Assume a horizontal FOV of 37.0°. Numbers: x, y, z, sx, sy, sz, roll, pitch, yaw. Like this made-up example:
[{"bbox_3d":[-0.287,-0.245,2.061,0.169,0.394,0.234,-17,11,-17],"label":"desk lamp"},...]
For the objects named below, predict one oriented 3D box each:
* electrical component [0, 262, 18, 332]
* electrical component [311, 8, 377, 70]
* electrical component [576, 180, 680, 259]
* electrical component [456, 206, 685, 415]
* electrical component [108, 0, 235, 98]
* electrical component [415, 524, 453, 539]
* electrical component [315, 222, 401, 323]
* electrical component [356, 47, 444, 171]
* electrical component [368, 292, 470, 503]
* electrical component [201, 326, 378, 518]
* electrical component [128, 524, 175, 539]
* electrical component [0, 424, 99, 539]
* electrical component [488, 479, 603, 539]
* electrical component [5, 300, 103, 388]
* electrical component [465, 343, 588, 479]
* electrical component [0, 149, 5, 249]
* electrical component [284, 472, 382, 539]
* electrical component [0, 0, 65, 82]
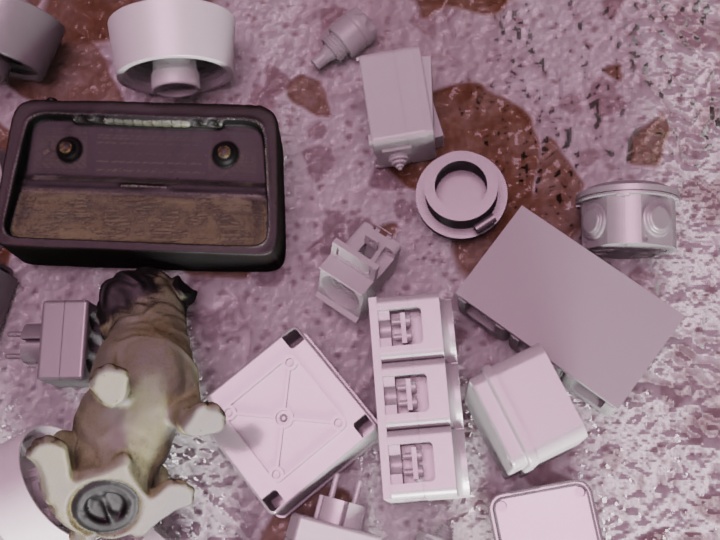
[{"bbox_3d":[-0.332,0.035,0.899,0.061,0.061,0.096,5,76,7],"label":"electrical component"},{"bbox_3d":[-0.016,-0.198,0.939,0.061,0.035,0.035,-40,75,-2],"label":"electrical component"},{"bbox_3d":[0.212,-0.039,0.850,0.080,0.080,0.051,0,81,6],"label":"electrical component"},{"bbox_3d":[0.162,0.034,0.845,0.150,0.061,0.089,36,82,14],"label":"electrical component"},{"bbox_3d":[-0.158,-0.181,0.916,0.108,0.108,0.060,-6,81,5],"label":"electrical component"},{"bbox_3d":[0.053,0.233,0.816,0.043,0.043,0.081,19,78,11],"label":"electrical component"},{"bbox_3d":[0.000,0.000,0.869,0.042,0.081,0.063,34,60,13],"label":"electrical component"},{"bbox_3d":[0.036,-0.130,0.902,0.061,0.061,0.096,-9,75,4],"label":"electrical component"},{"bbox_3d":[0.047,0.100,0.826,0.062,0.089,0.150,-6,75,5],"label":"electrical component"},{"bbox_3d":[-0.056,0.120,0.850,0.109,0.056,0.108,-39,75,-4],"label":"electrical component"},{"bbox_3d":[-0.167,0.232,0.841,0.081,0.042,0.063,36,81,13],"label":"electrical component"},{"bbox_3d":[-0.245,0.171,0.838,0.064,0.099,0.099,-22,74,7],"label":"electrical component"},{"bbox_3d":[0.143,0.219,0.802,0.078,0.057,0.113,-11,75,3],"label":"electrical component"},{"bbox_3d":[-0.256,0.062,0.891,0.077,0.047,0.065,-1,75,6],"label":"electrical component"},{"bbox_3d":[0.121,0.109,0.804,0.057,0.113,0.078,-25,74,-4],"label":"electrical component"},{"bbox_3d":[-0.349,-0.068,0.928,0.108,0.060,0.108,-2,75,6],"label":"electrical component"},{"bbox_3d":[-0.018,0.195,0.822,0.066,0.047,0.076,17,78,-8],"label":"electrical component"},{"bbox_3d":[-0.319,-0.200,0.938,0.108,0.108,0.060,15,84,10],"label":"electrical component"}]
